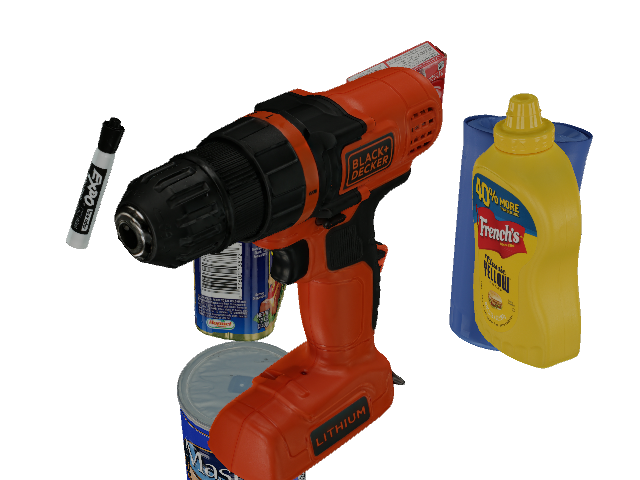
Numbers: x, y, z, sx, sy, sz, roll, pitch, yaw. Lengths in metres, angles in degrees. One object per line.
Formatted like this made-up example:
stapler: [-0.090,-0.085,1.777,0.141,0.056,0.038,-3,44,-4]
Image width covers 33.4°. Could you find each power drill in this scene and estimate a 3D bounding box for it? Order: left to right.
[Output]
power drill: [-0.015,0.023,0.501,0.057,0.188,0.184,29,40,34]

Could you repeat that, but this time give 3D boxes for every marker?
marker: [-0.190,-0.048,0.905,0.020,0.121,0.020,19,22,-8]

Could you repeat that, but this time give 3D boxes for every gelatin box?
gelatin box: [0.065,-0.121,0.916,0.089,0.030,0.073,-27,-34,-20]

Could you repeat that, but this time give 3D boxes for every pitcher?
pitcher: [0.204,-0.006,1.134,0.148,0.243,0.145,-9,22,-39]

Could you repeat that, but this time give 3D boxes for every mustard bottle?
mustard bottle: [0.145,-0.011,0.756,0.058,0.192,0.096,-16,29,-19]

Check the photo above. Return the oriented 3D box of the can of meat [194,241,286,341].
can of meat: [-0.051,0.006,0.700,0.057,0.084,0.102,4,25,6]

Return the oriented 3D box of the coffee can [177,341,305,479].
coffee can: [-0.062,0.168,0.881,0.103,0.140,0.103,0,37,0]

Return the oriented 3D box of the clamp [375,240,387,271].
clamp: [-0.034,0.012,1.072,0.210,0.036,0.164,11,30,-10]
